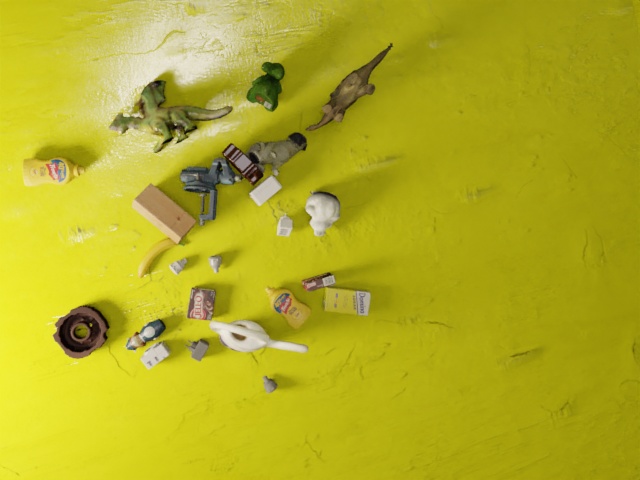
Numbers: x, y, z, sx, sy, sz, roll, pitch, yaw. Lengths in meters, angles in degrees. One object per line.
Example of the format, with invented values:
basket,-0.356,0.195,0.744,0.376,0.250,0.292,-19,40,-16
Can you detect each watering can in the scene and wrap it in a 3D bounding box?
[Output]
watering can,-0.227,0.352,1.827,0.347,0.221,0.106,19,70,-12

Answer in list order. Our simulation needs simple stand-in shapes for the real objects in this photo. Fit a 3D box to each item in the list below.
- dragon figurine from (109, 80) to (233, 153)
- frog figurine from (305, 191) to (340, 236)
dragon figurine,-0.541,-0.462,1.826,0.412,0.121,0.243,-30,88,-12
frog figurine,0.006,-0.097,1.928,0.136,0.122,0.161,22,74,-30
